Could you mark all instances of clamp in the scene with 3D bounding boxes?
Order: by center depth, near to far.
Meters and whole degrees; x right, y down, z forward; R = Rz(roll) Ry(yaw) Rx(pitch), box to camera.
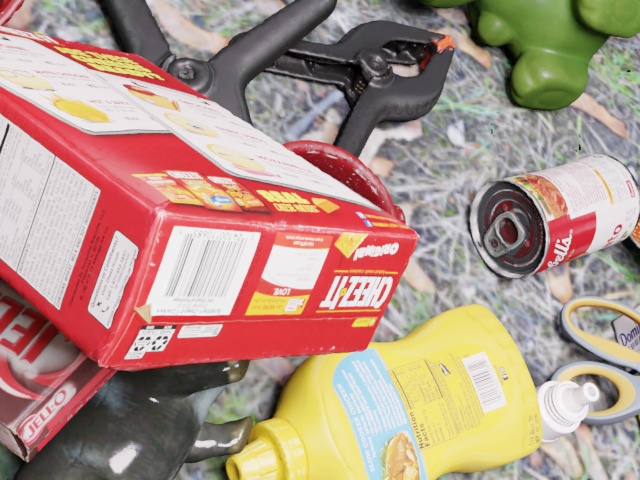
[{"bbox_3d":[-0.072,-0.095,0.644,0.164,0.036,0.210,6,65,-8],"label":"clamp"},{"bbox_3d":[0.032,-0.099,0.718,0.171,0.039,0.120,-16,74,-30],"label":"clamp"}]

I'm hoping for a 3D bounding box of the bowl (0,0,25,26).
[{"bbox_3d":[-0.227,-0.167,0.576,0.162,0.055,0.162,0,88,-9],"label":"bowl"}]

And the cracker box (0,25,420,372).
[{"bbox_3d":[-0.088,-0.026,0.475,0.214,0.072,0.163,34,18,33],"label":"cracker box"}]

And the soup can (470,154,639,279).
[{"bbox_3d":[0.162,-0.018,0.729,0.102,0.069,0.068,-16,73,-35],"label":"soup can"}]

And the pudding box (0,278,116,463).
[{"bbox_3d":[-0.143,0.034,0.487,0.114,0.039,0.090,29,57,22],"label":"pudding box"}]

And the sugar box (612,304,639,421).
[{"bbox_3d":[0.265,0.130,0.722,0.093,0.048,0.176,7,58,-27],"label":"sugar box"}]

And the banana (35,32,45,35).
[{"bbox_3d":[-0.187,-0.033,0.551,0.197,0.037,0.069,-53,126,-40],"label":"banana"}]

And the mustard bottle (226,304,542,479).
[{"bbox_3d":[0.033,0.102,0.598,0.191,0.058,0.096,-13,76,-34],"label":"mustard bottle"}]

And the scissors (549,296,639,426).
[{"bbox_3d":[0.235,0.106,0.681,0.202,0.016,0.096,32,72,22],"label":"scissors"}]

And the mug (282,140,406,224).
[{"bbox_3d":[-0.004,0.001,0.617,0.117,0.082,0.093,-12,71,-33],"label":"mug"}]
